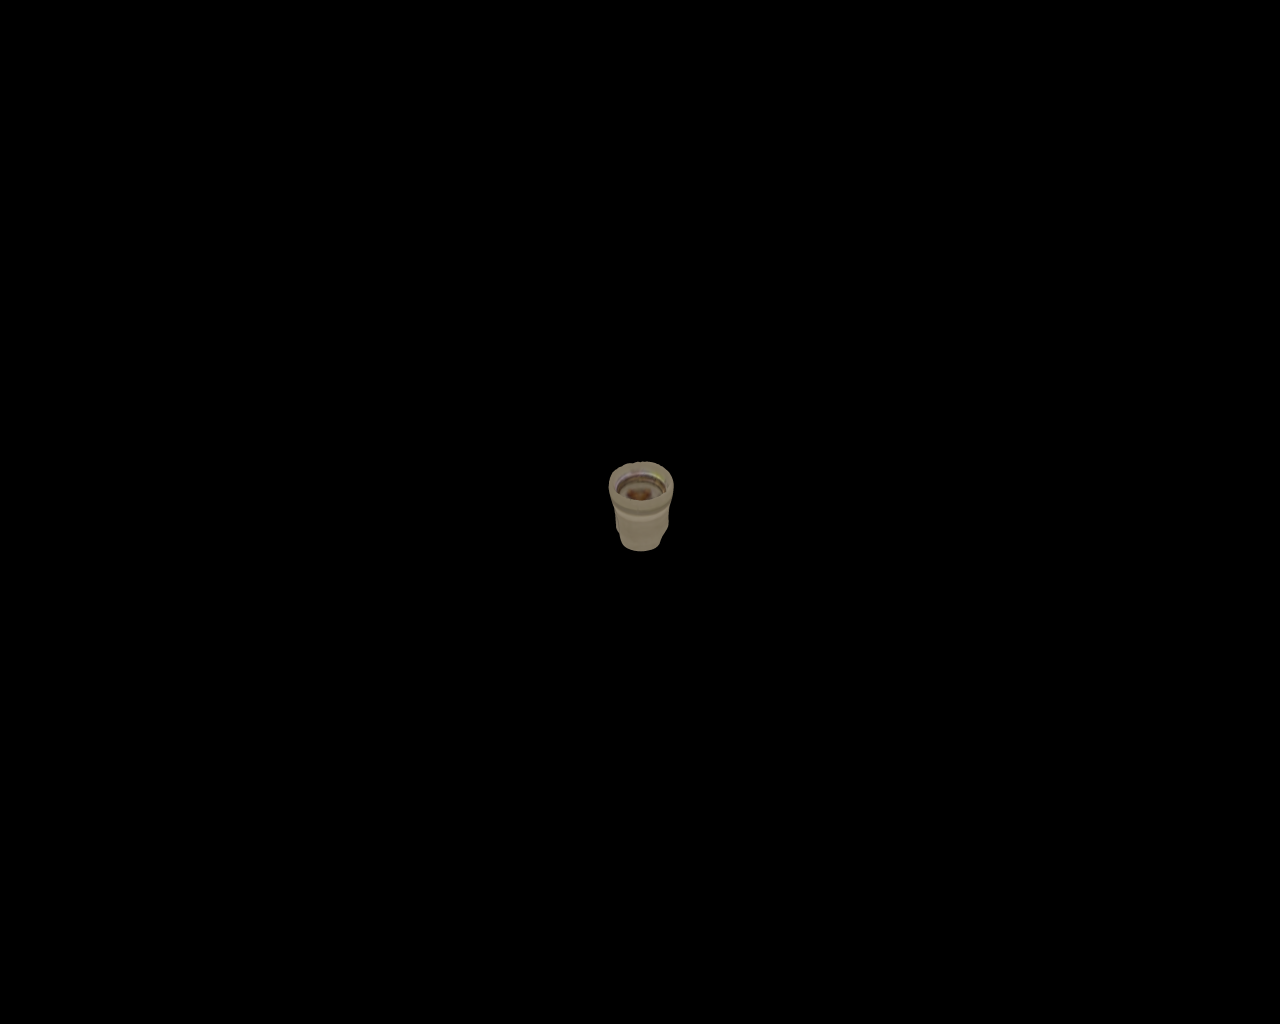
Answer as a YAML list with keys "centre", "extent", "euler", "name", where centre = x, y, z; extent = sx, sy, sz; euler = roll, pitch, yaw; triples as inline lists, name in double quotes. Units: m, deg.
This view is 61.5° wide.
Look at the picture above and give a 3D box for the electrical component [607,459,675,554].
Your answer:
- centre: [0.001, -0.003, 0.650]
  extent: [0.040, 0.046, 0.040]
  euler: [0, 42, 0]
  name: "electrical component"
